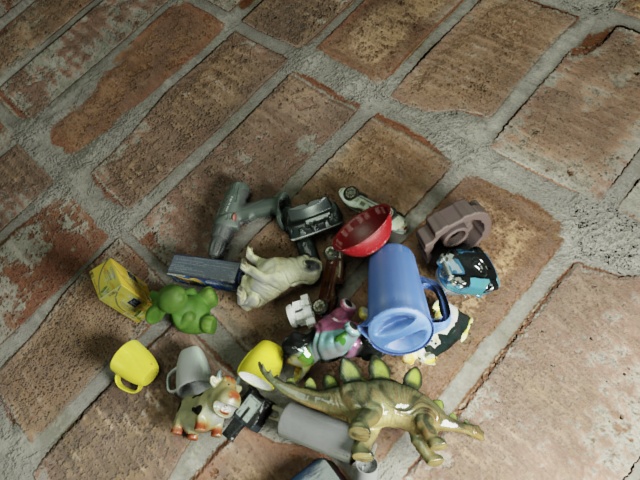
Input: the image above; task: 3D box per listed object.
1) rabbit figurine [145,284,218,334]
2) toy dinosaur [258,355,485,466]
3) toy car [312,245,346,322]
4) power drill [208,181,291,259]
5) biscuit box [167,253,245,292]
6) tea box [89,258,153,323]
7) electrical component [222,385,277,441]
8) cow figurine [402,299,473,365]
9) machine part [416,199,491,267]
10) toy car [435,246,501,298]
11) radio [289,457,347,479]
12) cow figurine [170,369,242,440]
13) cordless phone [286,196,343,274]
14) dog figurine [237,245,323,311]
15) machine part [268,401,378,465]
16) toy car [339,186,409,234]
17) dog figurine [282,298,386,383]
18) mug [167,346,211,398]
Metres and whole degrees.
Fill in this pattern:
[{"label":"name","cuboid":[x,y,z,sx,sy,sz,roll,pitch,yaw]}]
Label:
[{"label":"rabbit figurine","cuboid":[-0.342,0.151,1.300,0.159,0.170,0.121,-2,62,14]},{"label":"toy dinosaur","cuboid":[0.099,0.330,1.069,0.472,0.105,0.199,11,35,-3]},{"label":"toy car","cuboid":[0.027,0.105,1.264,0.053,0.089,0.202,4,63,21]},{"label":"power drill","cuboid":[-0.183,-0.052,1.425,0.207,0.085,0.232,-6,58,22]},{"label":"biscuit box","cuboid":[-0.289,0.085,1.385,0.203,0.059,0.063,7,64,20]},{"label":"tea box","cuboid":[-0.494,0.130,1.358,0.068,0.169,0.098,-34,60,-2]},{"label":"electrical component","cuboid":[-0.160,0.390,1.188,0.075,0.047,0.119,26,73,28]},{"label":"cow figurine","cuboid":[0.252,0.213,1.154,0.098,0.068,0.167,32,76,22]},{"label":"machine part","cuboid":[0.298,-0.016,1.204,0.179,0.179,0.056,-27,56,1]},{"label":"toy car","cuboid":[0.310,0.081,1.180,0.103,0.161,0.109,-47,53,44]},{"label":"radio","cuboid":[-0.038,0.546,1.056,0.229,0.073,0.131,-36,58,-6]},{"label":"cow figurine","cuboid":[-0.240,0.362,1.175,0.195,0.085,0.127,-27,46,40]},{"label":"cordless phone","cuboid":[-0.002,-0.004,1.349,0.147,0.088,0.184,-19,70,5]},{"label":"dog figurine","cuboid":[-0.097,0.107,1.299,0.191,0.172,0.121,11,36,-1]},{"label":"machine part","cuboid":[0.001,0.400,1.119,0.243,0.079,0.079,14,67,22]},{"label":"toy car","cuboid":[0.131,-0.076,1.337,0.202,0.073,0.056,31,94,28]},{"label":"dog figurine","cuboid":[0.026,0.237,1.188,0.219,0.191,0.108,-42,35,26]},{"label":"mug","cuboid":[-0.308,0.311,1.264,0.110,0.080,0.107,-24,47,9]}]
